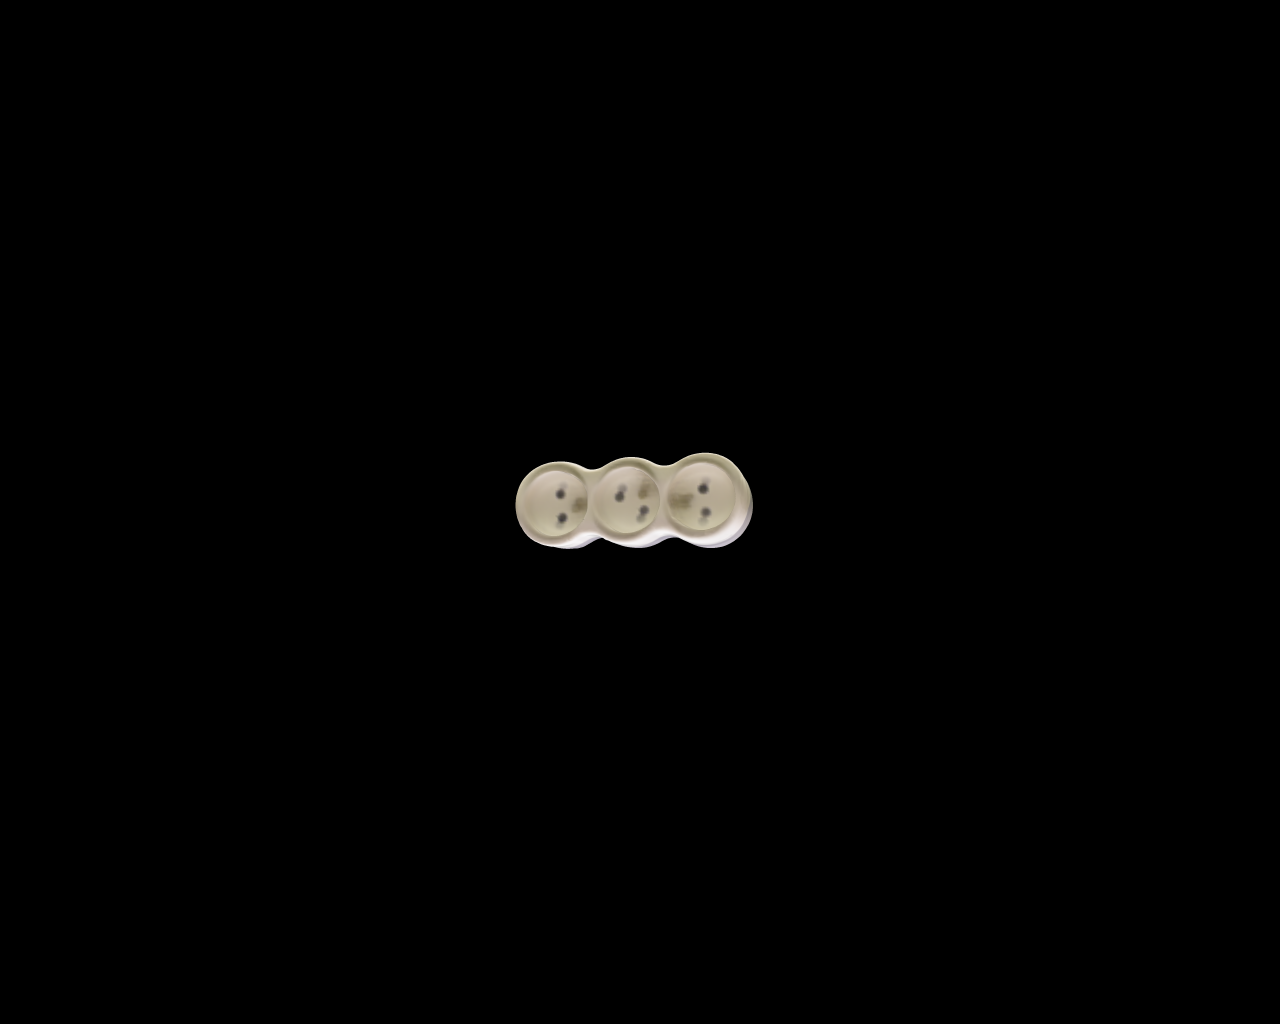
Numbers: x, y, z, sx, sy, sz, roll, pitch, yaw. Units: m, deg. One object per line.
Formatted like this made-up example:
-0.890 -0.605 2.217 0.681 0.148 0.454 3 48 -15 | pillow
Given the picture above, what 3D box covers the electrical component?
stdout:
0.001 -0.003 0.650 0.138 0.052 0.073 -2 -7 14 | electrical component
